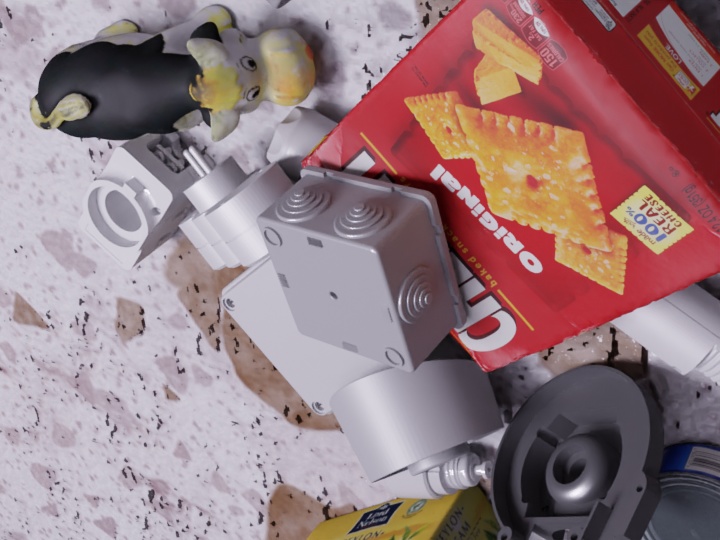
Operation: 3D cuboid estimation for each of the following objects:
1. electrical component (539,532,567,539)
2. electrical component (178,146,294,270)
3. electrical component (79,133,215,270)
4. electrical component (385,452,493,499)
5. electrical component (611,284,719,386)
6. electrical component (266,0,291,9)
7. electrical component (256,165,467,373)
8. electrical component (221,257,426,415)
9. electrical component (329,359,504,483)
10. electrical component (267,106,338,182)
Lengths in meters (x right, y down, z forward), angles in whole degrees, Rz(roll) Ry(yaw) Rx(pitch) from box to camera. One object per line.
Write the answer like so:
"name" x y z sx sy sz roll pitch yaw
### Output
"electrical component" 0.123 0.198 0.707 0.048 0.062 0.048 17 128 23
"electrical component" -0.081 -0.045 0.653 0.073 0.052 0.138 53 164 -11
"electrical component" -0.147 -0.048 0.724 0.050 0.055 0.089 42 133 2
"electrical component" 0.053 0.134 0.726 0.078 0.040 0.040 -7 116 35
"electrical component" 0.177 0.033 0.573 0.081 0.043 0.043 37 133 7
"electrical component" -0.043 -0.173 0.573 0.047 0.055 0.055 46 134 -7
"electrical component" 0.000 0.000 0.566 0.100 0.048 0.099 16 138 38
"electrical component" -0.016 0.023 0.685 0.108 0.056 0.109 50 133 -5
"electrical component" 0.037 0.091 0.668 0.099 0.099 0.064 -34 73 43
"electrical component" -0.020 -0.066 0.636 0.062 0.043 0.043 30 132 11
